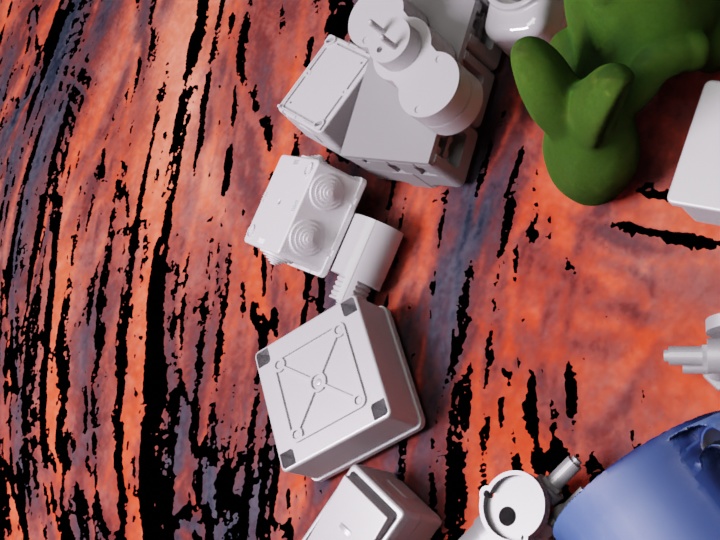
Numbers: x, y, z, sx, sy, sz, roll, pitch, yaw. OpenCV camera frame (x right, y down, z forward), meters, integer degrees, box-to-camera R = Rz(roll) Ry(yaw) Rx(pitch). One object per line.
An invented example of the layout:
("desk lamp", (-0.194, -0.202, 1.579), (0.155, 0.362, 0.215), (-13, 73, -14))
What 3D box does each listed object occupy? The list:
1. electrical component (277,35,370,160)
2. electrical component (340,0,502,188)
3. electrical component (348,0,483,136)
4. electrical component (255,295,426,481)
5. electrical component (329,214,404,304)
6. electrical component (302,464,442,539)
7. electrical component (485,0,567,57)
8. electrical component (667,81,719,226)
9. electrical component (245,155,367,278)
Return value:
("electrical component", (-0.011, -0.152, 0.930), (0.062, 0.061, 0.096), (34, 87, 39))
("electrical component", (0.056, -0.148, 0.874), (0.089, 0.062, 0.150), (10, 80, 38))
("electrical component", (0.032, -0.165, 0.808), (0.052, 0.074, 0.138), (-43, 54, 16))
("electrical component", (-0.017, 0.093, 0.842), (0.109, 0.056, 0.108), (-32, 57, 23))
("electrical component", (0.000, 0.000, 0.872), (0.043, 0.043, 0.081), (20, 86, 39))
("electrical component", (0.001, 0.199, 0.787), (0.062, 0.061, 0.096), (38, 97, 39))
("electrical component", (0.136, -0.216, 0.841), (0.054, 0.059, 0.095), (4, 76, 37))
("electrical component", (0.262, -0.070, 0.702), (0.100, 0.048, 0.099), (15, 83, 39))
("electrical component", (-0.049, -0.048, 0.903), (0.100, 0.048, 0.099), (19, 85, 63))
